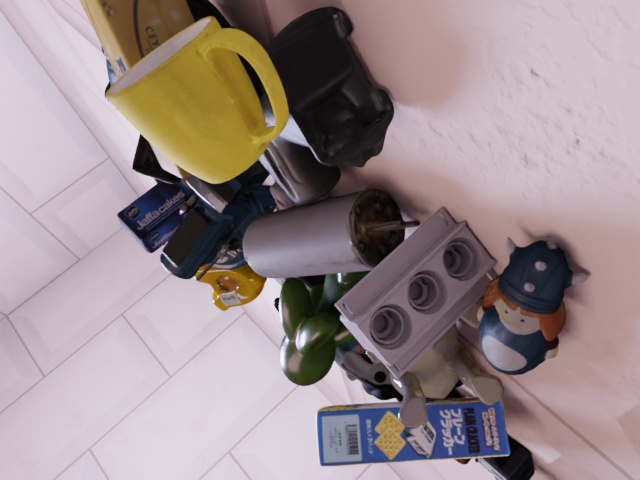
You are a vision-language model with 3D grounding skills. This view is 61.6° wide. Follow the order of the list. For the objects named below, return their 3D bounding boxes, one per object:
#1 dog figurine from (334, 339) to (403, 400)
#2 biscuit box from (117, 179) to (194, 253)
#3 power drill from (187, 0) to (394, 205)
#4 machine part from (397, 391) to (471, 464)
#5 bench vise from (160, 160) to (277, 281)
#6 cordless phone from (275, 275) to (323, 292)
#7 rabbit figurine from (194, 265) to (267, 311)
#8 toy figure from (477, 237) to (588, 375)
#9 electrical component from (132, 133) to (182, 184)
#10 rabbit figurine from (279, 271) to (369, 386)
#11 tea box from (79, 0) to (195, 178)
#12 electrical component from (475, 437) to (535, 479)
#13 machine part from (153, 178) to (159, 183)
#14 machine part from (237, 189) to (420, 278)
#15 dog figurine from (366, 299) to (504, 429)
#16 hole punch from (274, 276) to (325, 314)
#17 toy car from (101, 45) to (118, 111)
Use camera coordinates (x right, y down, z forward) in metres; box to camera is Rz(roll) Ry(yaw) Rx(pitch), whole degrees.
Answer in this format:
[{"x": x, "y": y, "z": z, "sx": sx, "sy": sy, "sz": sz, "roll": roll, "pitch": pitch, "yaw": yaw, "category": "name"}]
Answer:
[{"x": 0.081, "y": 0.173, "z": 0.813, "sx": 0.192, "sy": 0.108, "sz": 0.219, "roll": 38, "pitch": 166, "yaw": 26, "category": "dog figurine"}, {"x": -0.196, "y": -0.068, "z": 0.798, "sx": 0.063, "sy": 0.203, "sz": 0.059, "roll": 44, "pitch": 162, "yaw": 14, "category": "biscuit box"}, {"x": -0.041, "y": -0.129, "z": 0.457, "sx": 0.231, "sy": 0.086, "sz": 0.207, "roll": 57, "pitch": 159, "yaw": -20, "category": "power drill"}, {"x": 0.178, "y": 0.262, "z": 0.843, "sx": 0.179, "sy": 0.056, "sz": 0.179, "roll": 46, "pitch": 165, "yaw": 16, "category": "machine part"}, {"x": -0.104, "y": -0.051, "z": 0.706, "sx": 0.129, "sy": 0.223, "sz": 0.240, "roll": 30, "pitch": -167, "yaw": 14, "category": "bench vise"}, {"x": -0.037, "y": 0.098, "z": 0.820, "sx": 0.146, "sy": 0.089, "sz": 0.184, "roll": 143, "pitch": 121, "yaw": -74, "category": "cordless phone"}, {"x": -0.131, "y": 0.023, "z": 0.981, "sx": 0.162, "sy": 0.173, "sz": 0.121, "roll": -23, "pitch": 115, "yaw": 27, "category": "rabbit figurine"}, {"x": 0.155, "y": 0.057, "z": 0.408, "sx": 0.064, "sy": 0.058, "sz": 0.154, "roll": 2, "pitch": 147, "yaw": 13, "category": "toy figure"}, {"x": -0.172, "y": -0.135, "z": 0.621, "sx": 0.058, "sy": 0.134, "sz": 0.115, "roll": 15, "pitch": -174, "yaw": -20, "category": "electrical component"}, {"x": 0.017, "y": 0.104, "z": 0.641, "sx": 0.121, "sy": 0.170, "sz": 0.159, "roll": 38, "pitch": 175, "yaw": 31, "category": "rabbit figurine"}, {"x": -0.137, "y": -0.146, "z": 0.467, "sx": 0.098, "sy": 0.068, "sz": 0.169, "roll": 24, "pitch": 139, "yaw": 63, "category": "tea box"}, {"x": 0.263, "y": 0.309, "z": 0.732, "sx": 0.119, "sy": 0.048, "sz": 0.074, "roll": 31, "pitch": 157, "yaw": 48, "category": "electrical component"}, {"x": -0.278, "y": -0.101, "z": 1.176, "sx": 0.201, "sy": 0.087, "sz": 0.201, "roll": 58, "pitch": 163, "yaw": -26, "category": "machine part"}, {"x": -0.001, "y": -0.002, "z": 0.552, "sx": 0.243, "sy": 0.079, "sz": 0.079, "roll": -10, "pitch": 122, "yaw": 47, "category": "machine part"}, {"x": 0.109, "y": 0.100, "z": 0.590, "sx": 0.190, "sy": 0.121, "sz": 0.172, "roll": 22, "pitch": -120, "yaw": -86, "category": "dog figurine"}, {"x": -0.004, "y": 0.108, "z": 0.956, "sx": 0.116, "sy": 0.092, "sz": 0.142, "roll": 6, "pitch": 141, "yaw": 25, "category": "hole punch"}, {"x": -0.213, "y": -0.222, "z": 0.697, "sx": 0.103, "sy": 0.109, "sz": 0.161, "roll": 27, "pitch": 154, "yaw": -7, "category": "toy car"}]
